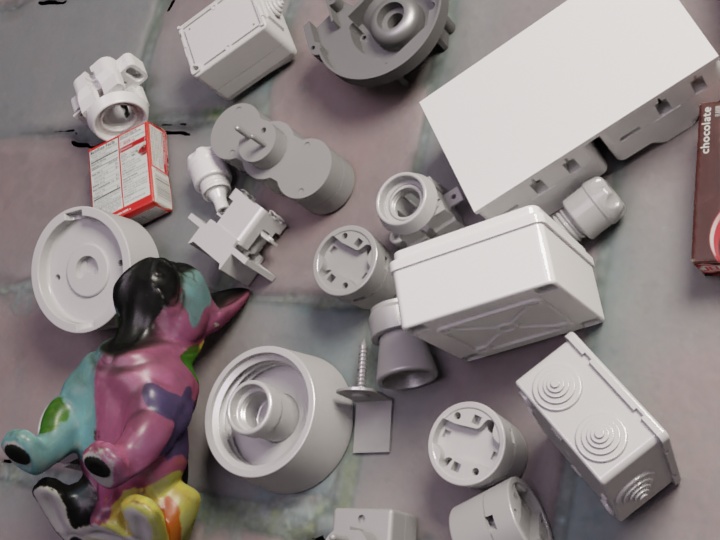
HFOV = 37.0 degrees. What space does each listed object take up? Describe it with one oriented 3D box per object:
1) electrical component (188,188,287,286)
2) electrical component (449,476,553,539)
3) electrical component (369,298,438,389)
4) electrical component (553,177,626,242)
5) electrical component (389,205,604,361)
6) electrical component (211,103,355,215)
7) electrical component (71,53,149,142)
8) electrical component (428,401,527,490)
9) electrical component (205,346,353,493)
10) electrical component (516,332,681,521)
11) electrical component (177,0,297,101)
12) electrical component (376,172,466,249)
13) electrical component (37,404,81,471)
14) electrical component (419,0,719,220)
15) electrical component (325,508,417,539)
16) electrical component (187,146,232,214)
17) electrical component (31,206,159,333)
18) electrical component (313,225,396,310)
[{"bbox_3d":[-0.099,-0.029,0.889,0.081,0.042,0.063,36,89,35],"label":"electrical component"},{"bbox_3d":[0.090,0.167,0.691,0.047,0.055,0.055,-29,59,23],"label":"electrical component"},{"bbox_3d":[0.031,0.053,0.776,0.045,0.045,0.055,-19,62,24],"label":"electrical component"},{"bbox_3d":[0.151,-0.035,0.743,0.061,0.035,0.035,-39,56,16],"label":"electrical component"},{"bbox_3d":[0.093,0.013,0.715,0.109,0.109,0.056,-19,65,24],"label":"electrical component"},{"bbox_3d":[-0.074,-0.098,0.880,0.138,0.074,0.052,31,89,36],"label":"electrical component"},{"bbox_3d":[-0.231,-0.157,1.009,0.078,0.058,0.057,-36,54,15],"label":"electrical component"},{"bbox_3d":[0.080,0.120,0.718,0.055,0.047,0.055,-12,66,28],"label":"electrical component"},{"bbox_3d":[-0.066,0.109,0.804,0.108,0.060,0.108,-12,66,28],"label":"electrical component"},{"bbox_3d":[0.145,0.098,0.657,0.048,0.099,0.099,-38,56,-1],"label":"electrical component"},{"bbox_3d":[-0.101,-0.203,0.944,0.096,0.061,0.061,-31,59,18],"label":"electrical component"},{"bbox_3d":[0.043,-0.043,0.799,0.066,0.055,0.048,-32,58,17],"label":"electrical component"},{"bbox_3d":[-0.229,0.135,0.895,0.058,0.057,0.078,-34,58,16],"label":"electrical component"},{"bbox_3d":[0.150,-0.120,0.760,0.186,0.060,0.105,-33,58,17],"label":"electrical component"},{"bbox_3d":[-0.001,0.193,0.721,0.047,0.077,0.065,-6,69,29],"label":"electrical component"},{"bbox_3d":[-0.126,-0.075,0.928,0.035,0.035,0.061,-32,61,17],"label":"electrical component"},{"bbox_3d":[-0.224,0.001,0.937,0.108,0.060,0.108,-2,87,26],"label":"electrical component"},{"bbox_3d":[0.000,0.000,0.814,0.055,0.047,0.055,-12,66,27],"label":"electrical component"}]
